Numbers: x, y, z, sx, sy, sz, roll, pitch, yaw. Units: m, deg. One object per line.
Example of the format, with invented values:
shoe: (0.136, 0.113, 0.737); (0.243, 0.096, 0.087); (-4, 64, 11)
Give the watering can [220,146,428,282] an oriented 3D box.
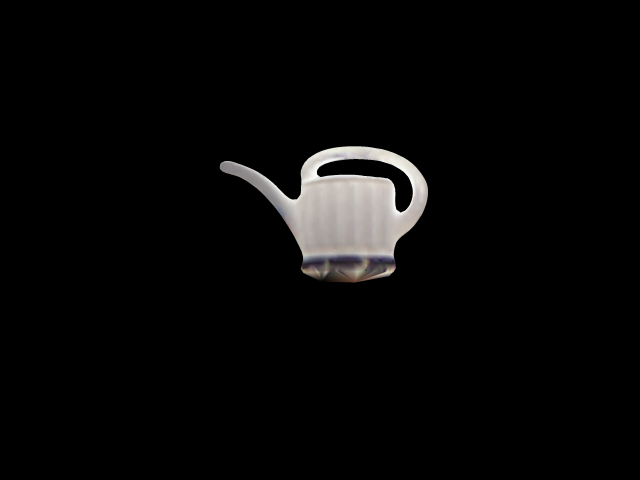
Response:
watering can: (0.003, -0.043, 0.850); (0.347, 0.226, 0.103); (-1, -9, 7)
